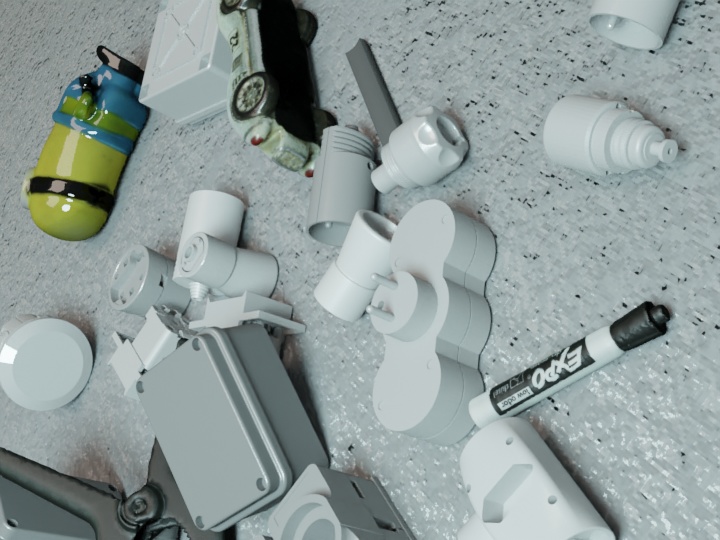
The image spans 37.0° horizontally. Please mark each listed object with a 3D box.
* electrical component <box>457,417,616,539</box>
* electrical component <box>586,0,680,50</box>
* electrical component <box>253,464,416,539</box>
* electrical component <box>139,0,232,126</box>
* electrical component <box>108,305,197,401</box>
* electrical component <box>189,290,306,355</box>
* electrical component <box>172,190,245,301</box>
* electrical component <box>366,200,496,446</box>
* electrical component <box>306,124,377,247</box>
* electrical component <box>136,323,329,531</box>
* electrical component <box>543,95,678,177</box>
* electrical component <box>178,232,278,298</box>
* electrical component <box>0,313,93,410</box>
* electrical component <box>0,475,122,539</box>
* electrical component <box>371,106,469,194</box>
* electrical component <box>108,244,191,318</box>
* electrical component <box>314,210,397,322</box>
[{"bbox_3d":[0.075,0.127,0.530,0.079,0.043,0.077,-53,40,16],"label":"electrical component"},{"bbox_3d":[0.159,-0.167,0.588,0.043,0.043,0.081,19,85,51],"label":"electrical component"},{"bbox_3d":[-0.003,0.204,0.565,0.105,0.060,0.186,-54,40,14],"label":"electrical component"},{"bbox_3d":[-0.130,-0.192,0.922,0.109,0.056,0.108,-13,62,45],"label":"electrical component"},{"bbox_3d":[-0.154,0.065,0.826,0.063,0.042,0.081,-56,40,10],"label":"electrical component"},{"bbox_3d":[-0.082,0.052,0.750,0.081,0.042,0.063,-11,65,46],"label":"electrical component"},{"bbox_3d":[-0.117,-0.015,0.824,0.043,0.043,0.081,-12,62,45],"label":"electrical component"},{"bbox_3d":[0.032,0.024,0.609,0.052,0.074,0.138,-14,61,45],"label":"electrical component"},{"bbox_3d":[-0.010,-0.061,0.726,0.043,0.043,0.081,-16,60,44],"label":"electrical component"},{"bbox_3d":[-0.082,0.098,0.679,0.078,0.057,0.113,-36,73,31],"label":"electrical component"},{"bbox_3d":[0.133,-0.069,0.569,0.078,0.040,0.040,24,89,51],"label":"electrical component"},{"bbox_3d":[-0.098,-0.002,0.777,0.044,0.065,0.044,-25,53,39],"label":"electrical component"},{"bbox_3d":[-0.277,0.078,0.931,0.051,0.080,0.080,15,82,56],"label":"electrical component"},{"bbox_3d":[-0.228,0.192,0.787,0.057,0.113,0.078,-56,39,16],"label":"electrical component"},{"bbox_3d":[0.034,-0.071,0.681,0.062,0.043,0.043,-35,48,35],"label":"electrical component"},{"bbox_3d":[-0.167,0.013,0.863,0.055,0.047,0.055,-25,53,39],"label":"electrical component"},{"bbox_3d":[0.000,0.000,0.685,0.065,0.044,0.044,-56,39,19],"label":"electrical component"}]
